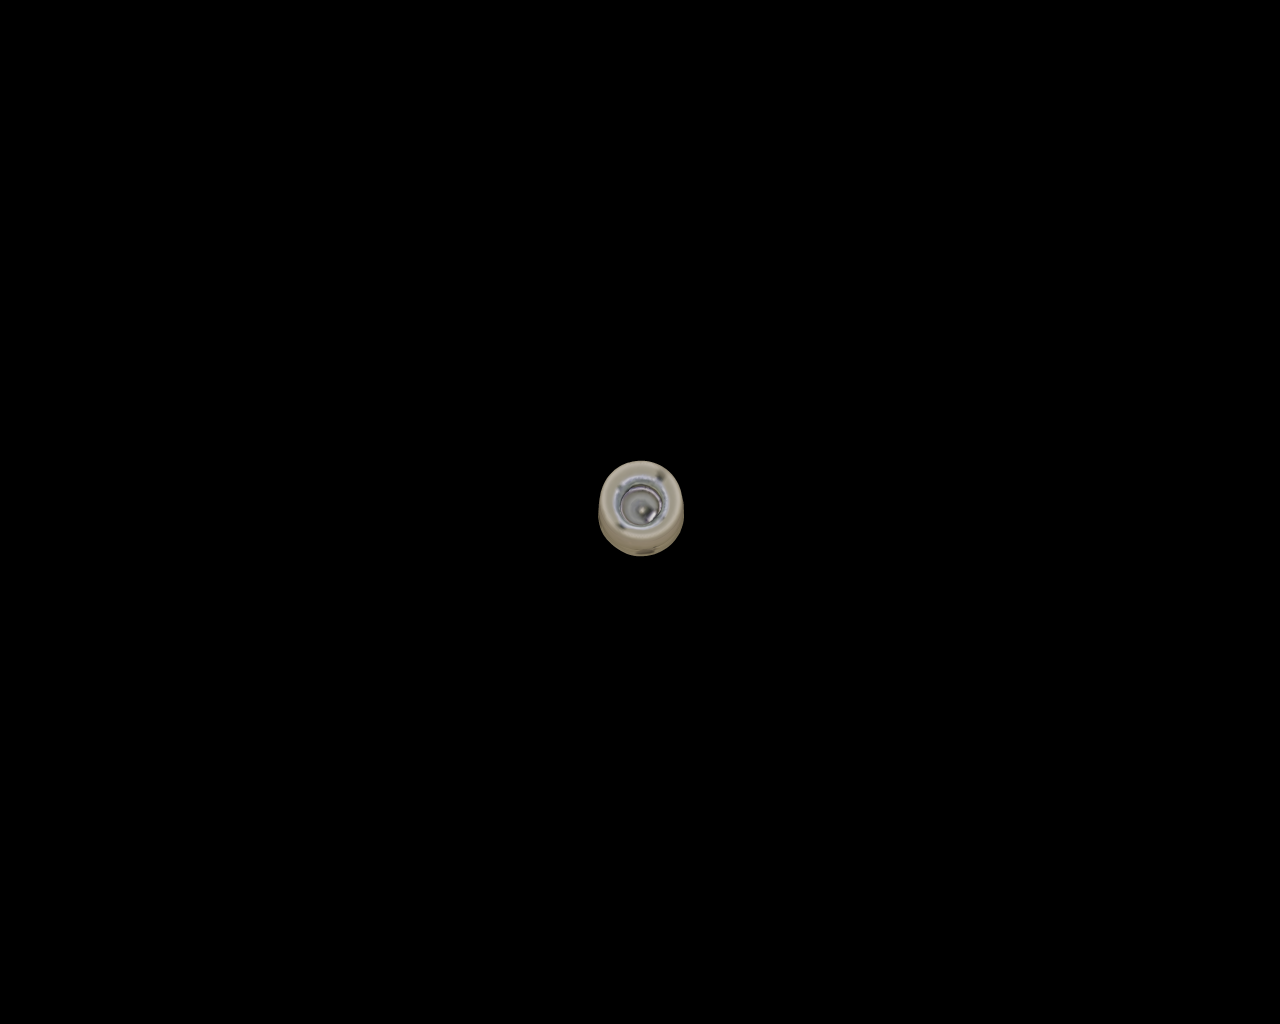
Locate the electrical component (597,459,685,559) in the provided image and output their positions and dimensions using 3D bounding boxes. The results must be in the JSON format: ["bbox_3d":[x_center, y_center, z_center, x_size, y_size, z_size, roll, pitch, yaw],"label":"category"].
[{"bbox_3d":[0.001,-0.003,0.650,0.055,0.055,0.047,0,-12,0],"label":"electrical component"}]
